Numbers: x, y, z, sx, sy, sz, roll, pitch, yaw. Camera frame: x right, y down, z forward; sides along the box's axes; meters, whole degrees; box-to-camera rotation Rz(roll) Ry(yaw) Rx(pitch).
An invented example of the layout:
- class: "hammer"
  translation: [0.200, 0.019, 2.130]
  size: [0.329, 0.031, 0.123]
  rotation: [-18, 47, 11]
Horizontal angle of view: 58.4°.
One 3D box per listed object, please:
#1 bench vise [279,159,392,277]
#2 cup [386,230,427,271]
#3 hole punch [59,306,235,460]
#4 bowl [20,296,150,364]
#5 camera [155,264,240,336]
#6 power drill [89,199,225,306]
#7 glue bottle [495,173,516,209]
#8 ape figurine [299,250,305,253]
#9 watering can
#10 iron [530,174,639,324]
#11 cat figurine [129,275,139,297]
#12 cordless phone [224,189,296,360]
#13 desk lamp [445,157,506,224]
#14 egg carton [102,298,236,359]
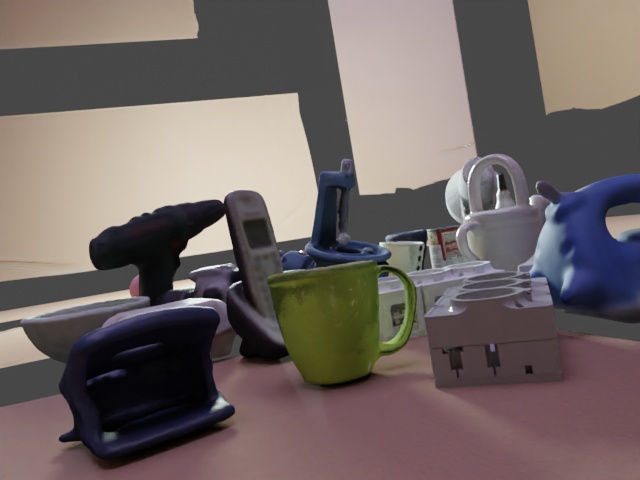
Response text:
- class: "bench vise"
  translation: [0.003, 0.004, 0.818]
  size: [0.207, 0.220, 0.122]
  rotation: [-9, 1, 22]
- class: "cup"
  translation: [0.197, 0.029, 1.288]
  size: [0.091, 0.095, 0.118]
  rotation: [-9, 1, 0]
- class: "hole punch"
  translation: [-0.131, 0.097, 0.416]
  size: [0.109, 0.091, 0.100]
  rotation: [-10, 1, -37]
- class: "bowl"
  translation: [-0.312, 0.128, 0.784]
  size: [0.167, 0.075, 0.167]
  rotation: [-9, 1, 0]
- class: "camera"
  translation: [-0.167, 0.090, 0.858]
  size: [0.136, 0.101, 0.143]
  rotation: [-9, 1, 16]
- class: "power drill"
  translation: [-0.240, 0.046, 0.912]
  size: [0.230, 0.208, 0.075]
  rotation: [-10, 1, -38]
- class: "glue bottle"
  translation: [0.299, -0.021, 0.907]
  size: [0.037, 0.173, 0.078]
  rotation: [-8, 1, 36]
- class: "ape figurine"
  translation: [-0.026, 0.067, 1.204]
  size: [0.077, 0.092, 0.076]
  rotation: [-9, 1, 12]
- class: "watering can"
  translation: [0.257, -0.023, 0.800]
  size: [0.100, 0.194, 0.173]
  rotation: [-8, 1, 37]
- class: "iron"
  translation: [0.326, -0.003, 0.561]
  size: [0.258, 0.141, 0.118]
  rotation: [-9, 1, -11]
- class: "cat figurine"
  translation: [-0.304, 0.101, 1.017]
  size: [0.067, 0.118, 0.127]
  rotation: [-9, 1, -14]
- class: "cordless phone"
  translation: [-0.040, 0.031, 0.648]
  size: [0.093, 0.185, 0.148]
  rotation: [-8, 1, 40]
- class: "desk lamp"
  translation: [0.304, -0.045, 1.079]
  size: [0.117, 0.213, 0.203]
  rotation: [-9, 1, 11]
- class: "egg carton"
  translation: [-0.175, 0.111, 0.662]
  size: [0.151, 0.069, 0.107]
  rotation: [-10, 1, -32]
